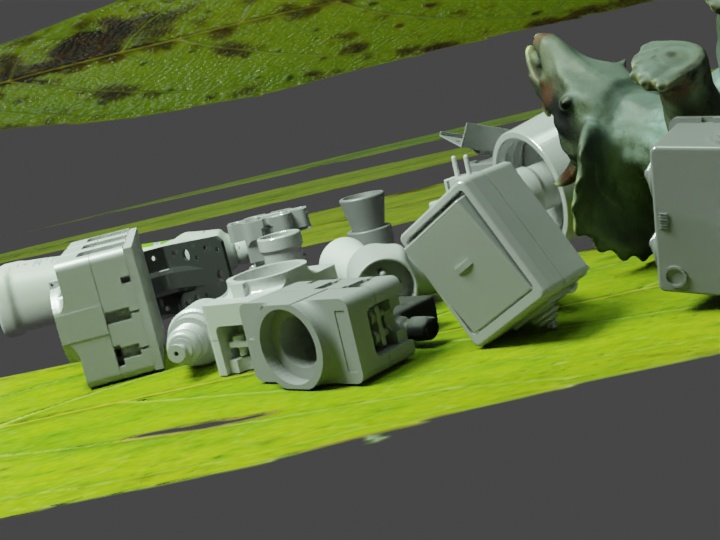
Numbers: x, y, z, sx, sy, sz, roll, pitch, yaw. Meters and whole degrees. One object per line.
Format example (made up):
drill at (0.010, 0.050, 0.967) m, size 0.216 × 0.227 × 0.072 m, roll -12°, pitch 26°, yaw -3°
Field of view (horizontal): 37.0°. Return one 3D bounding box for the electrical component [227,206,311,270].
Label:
electrical component at (-0.084, -0.025, 1.043) m, size 0.078 × 0.057 × 0.058 m, roll -13°, pitch 10°, yaw 1°

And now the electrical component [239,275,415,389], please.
electrical component at (-0.023, 0.036, 0.628) m, size 0.089 × 0.050 × 0.056 m, roll -4°, pitch 13°, yaw 43°

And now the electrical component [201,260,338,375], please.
electrical component at (-0.055, 0.027, 0.707) m, size 0.050 × 0.055 × 0.089 m, roll -6°, pitch 12°, yaw 36°

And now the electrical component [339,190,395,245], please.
electrical component at (0.007, -0.046, 1.042) m, size 0.045 × 0.055 × 0.045 m, roll -13°, pitch 10°, yaw 2°

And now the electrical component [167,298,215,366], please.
electrical component at (-0.111, 0.045, 0.725) m, size 0.040 × 0.040 × 0.078 m, roll -11°, pitch 10°, yaw 13°

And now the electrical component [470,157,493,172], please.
electrical component at (0.161, -0.083, 1.032) m, size 0.062 × 0.061 × 0.096 m, roll -20°, pitch 12°, yaw -37°

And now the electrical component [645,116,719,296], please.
electrical component at (0.202, -0.032, 0.565) m, size 0.100 × 0.099 × 0.048 m, roll 5°, pitch 26°, yaw 33°

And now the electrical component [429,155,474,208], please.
electrical component at (0.098, -0.067, 0.977) m, size 0.047 × 0.076 × 0.066 m, roll -19°, pitch 11°, yaw -28°

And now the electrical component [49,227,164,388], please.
electrical component at (-0.188, 0.024, 0.804) m, size 0.062 × 0.089 × 0.150 m, roll -15°, pitch 10°, yaw -8°

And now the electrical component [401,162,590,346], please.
electrical component at (0.078, -0.003, 0.612) m, size 0.061 × 0.096 × 0.062 m, roll -24°, pitch -15°, yaw -48°

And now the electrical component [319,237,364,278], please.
electrical component at (0.000, 0.000, 0.838) m, size 0.044 × 0.044 × 0.065 m, roll -17°, pitch 15°, yaw -21°

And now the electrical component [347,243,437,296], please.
electrical component at (0.032, 0.003, 0.765) m, size 0.079 × 0.043 × 0.077 m, roll -14°, pitch 10°, yaw -3°

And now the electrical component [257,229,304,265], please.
electrical component at (-0.068, -0.010, 0.966) m, size 0.040 × 0.046 × 0.040 m, roll -13°, pitch 10°, yaw 2°

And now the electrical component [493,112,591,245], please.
electrical component at (0.146, -0.067, 0.837) m, size 0.060 × 0.108 × 0.108 m, roll -23°, pitch 12°, yaw -19°

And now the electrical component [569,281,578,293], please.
electrical component at (0.109, 0.007, 0.667) m, size 0.035 × 0.035 × 0.061 m, roll -20°, pitch 14°, yaw -32°
